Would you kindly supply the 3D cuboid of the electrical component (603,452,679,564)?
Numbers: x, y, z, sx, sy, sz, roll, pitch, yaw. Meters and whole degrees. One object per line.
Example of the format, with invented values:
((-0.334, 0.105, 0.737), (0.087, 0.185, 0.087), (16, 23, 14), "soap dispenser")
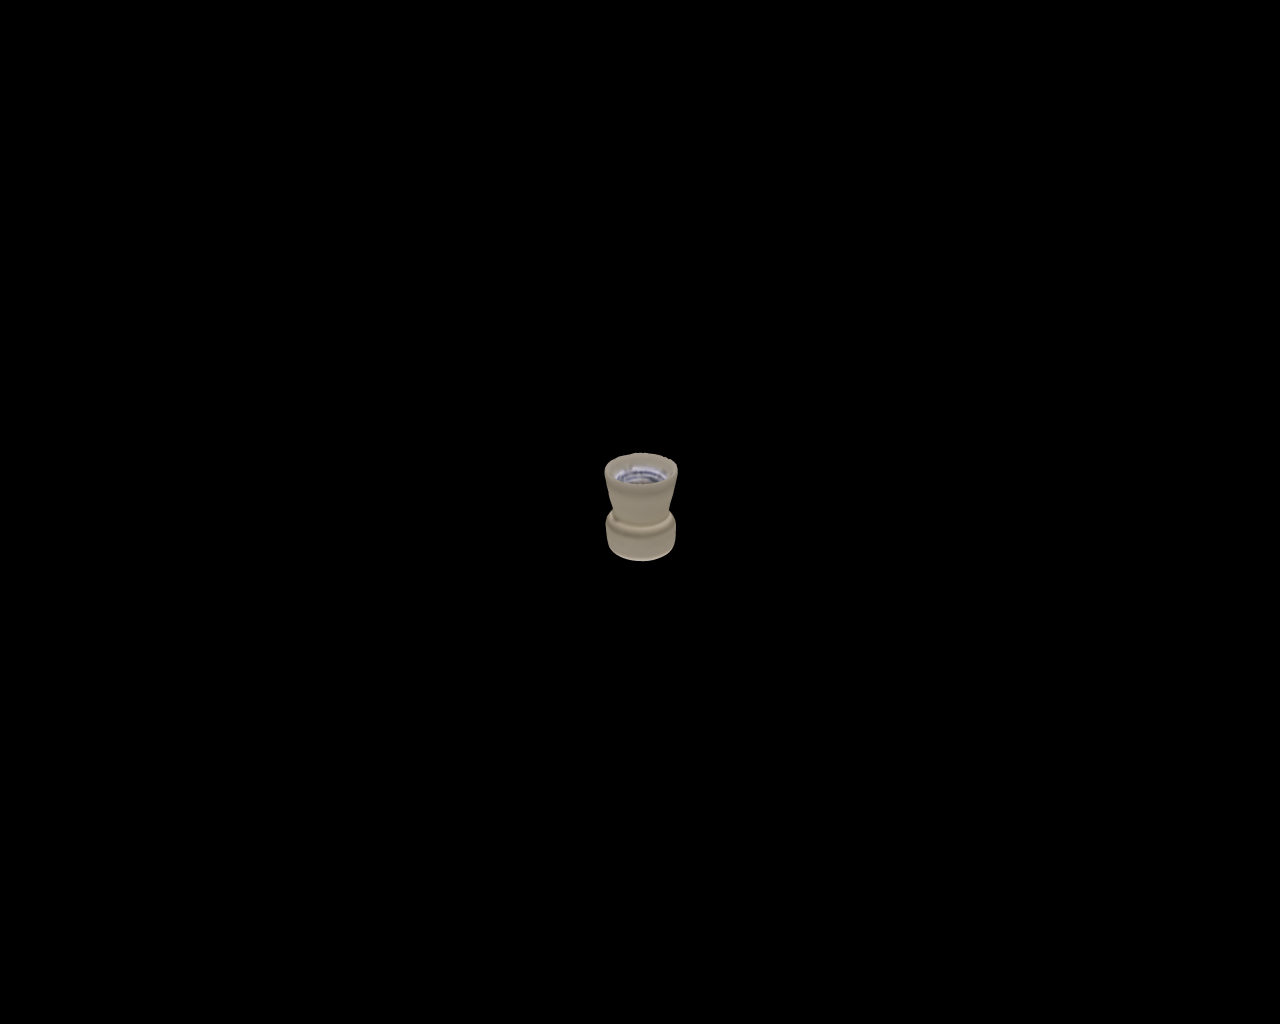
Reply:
((0.001, -0.003, 0.650), (0.045, 0.055, 0.045), (0, 29, 0), "electrical component")
